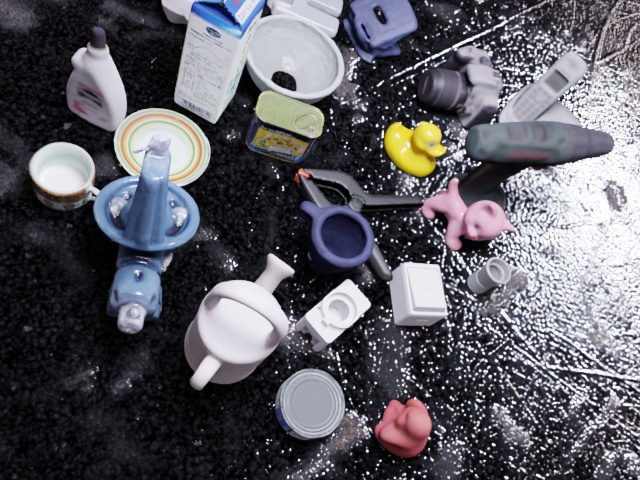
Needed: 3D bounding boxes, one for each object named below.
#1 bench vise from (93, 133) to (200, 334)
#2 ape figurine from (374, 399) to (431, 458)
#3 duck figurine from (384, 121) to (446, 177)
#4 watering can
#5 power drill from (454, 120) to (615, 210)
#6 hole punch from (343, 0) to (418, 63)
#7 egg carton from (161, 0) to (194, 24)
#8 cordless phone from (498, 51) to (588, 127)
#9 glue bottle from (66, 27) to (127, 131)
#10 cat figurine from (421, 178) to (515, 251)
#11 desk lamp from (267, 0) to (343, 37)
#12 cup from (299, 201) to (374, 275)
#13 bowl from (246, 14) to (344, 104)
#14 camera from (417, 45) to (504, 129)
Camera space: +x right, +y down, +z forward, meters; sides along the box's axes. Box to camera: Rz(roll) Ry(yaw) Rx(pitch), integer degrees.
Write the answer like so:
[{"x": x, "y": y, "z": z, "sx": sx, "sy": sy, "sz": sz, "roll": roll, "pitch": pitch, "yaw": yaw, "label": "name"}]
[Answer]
[{"x": -0.189, "y": -0.007, "z": 0.658, "sx": 0.122, "sy": 0.219, "sz": 0.207, "roll": -8, "pitch": 69, "yaw": -25, "label": "bench vise"}, {"x": 0.114, "y": 0.240, "z": 0.737, "sx": 0.078, "sy": 0.092, "sz": 0.076, "roll": -8, "pitch": 69, "yaw": -25, "label": "ape figurine"}, {"x": 0.163, "y": -0.165, "z": 0.955, "sx": 0.104, "sy": 0.086, "sz": 0.078, "roll": 42, "pitch": 58, "yaw": 1, "label": "duck figurine"}, {"x": -0.092, "y": 0.091, "z": 0.665, "sx": 0.101, "sy": 0.193, "sz": 0.173, "roll": 16, "pitch": 61, "yaw": -14, "label": "watering can"}, {"x": 0.317, "y": -0.121, "z": 0.924, "sx": 0.230, "sy": 0.208, "sz": 0.075, "roll": 3, "pitch": 65, "yaw": -20, "label": "power drill"}, {"x": 0.109, "y": -0.393, "z": 1.039, "sx": 0.101, "sy": 0.091, "sz": 0.108, "roll": -17, "pitch": 73, "yaw": -28, "label": "hole punch"}, {"x": -0.174, "y": -0.372, "z": 0.928, "sx": 0.150, "sy": 0.069, "sz": 0.107, "roll": 30, "pitch": 58, "yaw": -6, "label": "egg carton"}, {"x": 0.431, "y": -0.238, "z": 1.039, "sx": 0.147, "sy": 0.184, "sz": 0.094, "roll": 41, "pitch": 58, "yaw": 1, "label": "cordless phone"}, {"x": -0.290, "y": -0.213, "z": 0.744, "sx": 0.078, "sy": 0.173, "sz": 0.037, "roll": 25, "pitch": 59, "yaw": -9, "label": "glue bottle"}, {"x": 0.240, "y": -0.043, "z": 0.908, "sx": 0.067, "sy": 0.117, "sz": 0.128, "roll": -34, "pitch": 81, "yaw": -31, "label": "cat figurine"}, {"x": -0.026, "y": -0.479, "z": 0.954, "sx": 0.203, "sy": 0.213, "sz": 0.118, "roll": 17, "pitch": 61, "yaw": -14, "label": "desk lamp"}, {"x": 0.007, "y": 0.003, "z": 0.806, "sx": 0.118, "sy": 0.094, "sz": 0.092, "roll": 40, "pitch": 58, "yaw": 0, "label": "cup"}, {"x": -0.049, "y": -0.278, "z": 0.930, "sx": 0.168, "sy": 0.074, "sz": 0.167, "roll": 9, "pitch": 63, "yaw": -18, "label": "bowl"}, {"x": 0.252, "y": -0.289, "z": 1.041, "sx": 0.137, "sy": 0.100, "sz": 0.143, "roll": 4, "pitch": 65, "yaw": -20, "label": "camera"}]
